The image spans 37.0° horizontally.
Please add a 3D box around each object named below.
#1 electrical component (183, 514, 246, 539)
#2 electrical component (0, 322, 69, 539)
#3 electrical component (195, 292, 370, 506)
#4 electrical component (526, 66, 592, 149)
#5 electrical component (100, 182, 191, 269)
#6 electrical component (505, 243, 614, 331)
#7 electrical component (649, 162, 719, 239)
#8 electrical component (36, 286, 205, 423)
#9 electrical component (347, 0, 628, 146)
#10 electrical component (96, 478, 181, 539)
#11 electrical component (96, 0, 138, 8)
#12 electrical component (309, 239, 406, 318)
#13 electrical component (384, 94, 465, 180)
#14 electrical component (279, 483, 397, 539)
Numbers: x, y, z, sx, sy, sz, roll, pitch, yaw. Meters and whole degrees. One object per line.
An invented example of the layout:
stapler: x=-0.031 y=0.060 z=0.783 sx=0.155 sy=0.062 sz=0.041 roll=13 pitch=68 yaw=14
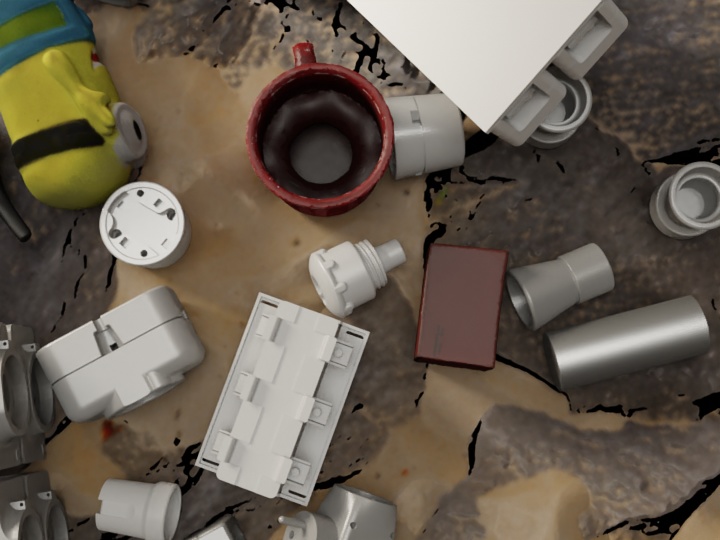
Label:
electrical component: x=-0.104 y=0.207 z=0.695 sx=0.077 sy=0.047 sz=0.065 roll=-28 pitch=84 yaw=-3
electrical component: x=-0.232 y=0.128 z=0.675 sx=0.060 sy=0.105 sz=0.186 roll=-8 pitch=84 yaw=-1
electrical component: x=-0.051 y=0.084 z=0.701 sx=0.079 sy=0.063 sz=0.121 roll=20 pitch=84 yaw=3
electrical component: x=0.129 y=-0.108 z=0.724 sx=0.045 sy=0.055 sz=0.045 roll=0 pitch=84 yaw=0
electrical component: x=-0.141 y=-0.028 z=0.721 sx=0.055 sy=0.047 sz=0.055 roll=0 pitch=84 yaw=0
electrical component: x=0.136 y=0.008 z=0.720 sx=0.065 sy=0.044 sz=0.044 roll=-22 pitch=84 yaw=-7
electrical component: x=0.221 y=-0.045 z=0.717 sx=0.045 sy=0.055 sz=0.045 roll=0 pitch=84 yaw=0
electrical component: x=-0.154 y=0.059 z=0.708 sx=0.095 sy=0.053 sz=0.059 roll=-28 pitch=84 yaw=-3
electrical component: x=0.067 y=-0.179 z=0.692 sx=0.105 sy=0.060 sz=0.186 roll=-49 pitch=64 yaw=15
electrical component: x=-0.145 y=0.157 z=0.706 sx=0.046 sy=0.040 sz=0.040 roll=7 pitch=84 yaw=7
electrical component: x=-0.172 y=-0.211 z=0.738 sx=0.055 sy=0.055 sz=0.047 roll=15 pitch=88 yaw=2
electrical component: x=0.000 y=0.000 z=0.720 sx=0.062 sy=0.048 sz=0.048 roll=-26 pitch=84 yaw=-10
electrical component: x=0.043 y=-0.091 z=0.724 sx=0.047 sy=0.055 sz=0.055 roll=-9 pitch=84 yaw=-4
electrical component: x=-0.023 y=0.177 z=0.690 sx=0.079 sy=0.043 sz=0.077 roll=23 pitch=83 yaw=-33
